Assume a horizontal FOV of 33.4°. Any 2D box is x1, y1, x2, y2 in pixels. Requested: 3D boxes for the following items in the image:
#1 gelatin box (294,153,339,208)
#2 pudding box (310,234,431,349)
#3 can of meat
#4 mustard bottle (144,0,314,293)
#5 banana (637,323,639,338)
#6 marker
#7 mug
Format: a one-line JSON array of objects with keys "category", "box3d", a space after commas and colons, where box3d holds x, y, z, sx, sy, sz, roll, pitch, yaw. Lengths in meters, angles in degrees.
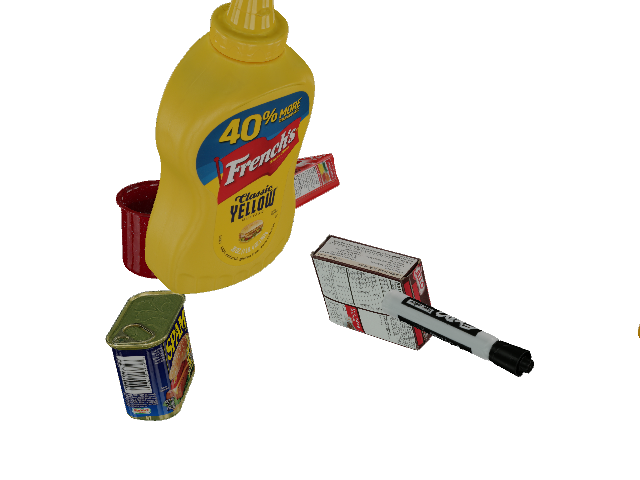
[{"category": "gelatin box", "box3d": [-0.042, -0.042, 0.839, 0.089, 0.030, 0.073, -5, 17, 40]}, {"category": "pudding box", "box3d": [0.051, 0.049, 1.029, 0.114, 0.090, 0.039, 14, 43, 36]}, {"category": "can of meat", "box3d": [-0.155, 0.107, 0.996, 0.057, 0.084, 0.102, -3, 25, 9]}, {"category": "mustard bottle", "box3d": [-0.049, -0.060, 0.603, 0.096, 0.192, 0.058, -24, 53, -33]}, {"category": "banana", "box3d": [0.300, 0.037, 0.697, 0.198, 0.037, 0.069, -2, 32, 1]}, {"category": "marker", "box3d": [0.094, 0.064, 0.736, 0.121, 0.020, 0.020, 24, 15, 37]}, {"category": "mug", "box3d": [-0.183, -0.016, 1.178, 0.093, 0.081, 0.117, -13, 32, -30]}]
